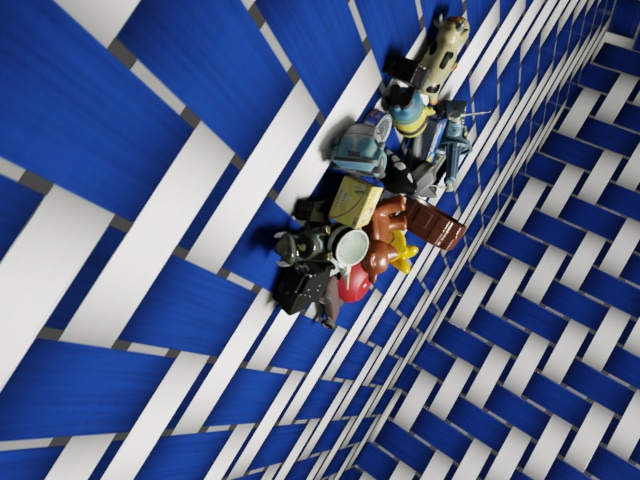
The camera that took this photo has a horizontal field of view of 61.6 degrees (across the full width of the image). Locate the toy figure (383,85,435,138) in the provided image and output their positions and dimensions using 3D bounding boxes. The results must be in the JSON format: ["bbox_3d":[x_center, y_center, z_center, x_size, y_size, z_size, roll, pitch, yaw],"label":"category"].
[{"bbox_3d":[0.194,-0.288,1.205,0.089,0.082,0.180,-50,164,11],"label":"toy figure"}]

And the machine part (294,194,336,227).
[{"bbox_3d":[-0.005,-0.061,1.118,0.084,0.039,0.139,-61,158,13],"label":"machine part"}]

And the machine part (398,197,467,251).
[{"bbox_3d":[0.305,-0.053,1.524,0.087,0.201,0.201,-60,163,14],"label":"machine part"}]

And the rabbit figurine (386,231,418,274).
[{"bbox_3d":[0.186,0.020,1.480,0.173,0.162,0.122,101,12,-73],"label":"rabbit figurine"}]

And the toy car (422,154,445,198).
[{"bbox_3d":[0.356,-0.217,1.636,0.202,0.056,0.073,-55,149,-16],"label":"toy car"}]

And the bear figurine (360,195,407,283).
[{"bbox_3d":[0.156,-0.001,1.313,0.120,0.132,0.196,74,9,-49],"label":"bear figurine"}]

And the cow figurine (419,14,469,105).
[{"bbox_3d":[0.272,-0.418,1.215,0.195,0.086,0.127,-59,162,-2],"label":"cow figurine"}]

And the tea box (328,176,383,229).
[{"bbox_3d":[0.081,-0.084,1.177,0.098,0.068,0.169,-68,168,8],"label":"tea box"}]

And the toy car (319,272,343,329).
[{"bbox_3d":[0.024,0.156,1.398,0.202,0.053,0.089,84,21,-55],"label":"toy car"}]

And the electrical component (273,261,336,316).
[{"bbox_3d":[-0.038,0.103,1.188,0.115,0.058,0.134,-14,137,-49],"label":"electrical component"}]

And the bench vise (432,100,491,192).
[{"bbox_3d":[0.371,-0.258,1.496,0.223,0.129,0.240,101,-5,-83],"label":"bench vise"}]

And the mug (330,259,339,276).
[{"bbox_3d":[0.038,0.036,1.267,0.107,0.081,0.109,-44,152,-11],"label":"mug"}]

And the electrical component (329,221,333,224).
[{"bbox_3d":[-0.002,-0.004,1.203,0.094,0.021,0.063,-60,156,0],"label":"electrical component"}]

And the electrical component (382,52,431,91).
[{"bbox_3d":[0.190,-0.350,1.133,0.119,0.075,0.047,-5,123,-57],"label":"electrical component"}]

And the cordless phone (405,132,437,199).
[{"bbox_3d":[0.250,-0.202,1.348,0.147,0.089,0.184,-89,-178,-74],"label":"cordless phone"}]

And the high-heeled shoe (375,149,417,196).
[{"bbox_3d":[0.195,-0.151,1.272,0.248,0.145,0.086,-15,130,-61],"label":"high-heeled shoe"}]

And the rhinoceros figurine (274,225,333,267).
[{"bbox_3d":[-0.034,0.010,1.064,0.190,0.112,0.073,-10,97,-77],"label":"rhinoceros figurine"}]

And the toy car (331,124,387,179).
[{"bbox_3d":[0.089,-0.183,1.093,0.161,0.109,0.102,-3,102,-72],"label":"toy car"}]

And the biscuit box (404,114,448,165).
[{"bbox_3d":[0.274,-0.239,1.438,0.059,0.063,0.202,-32,144,-50],"label":"biscuit box"}]
